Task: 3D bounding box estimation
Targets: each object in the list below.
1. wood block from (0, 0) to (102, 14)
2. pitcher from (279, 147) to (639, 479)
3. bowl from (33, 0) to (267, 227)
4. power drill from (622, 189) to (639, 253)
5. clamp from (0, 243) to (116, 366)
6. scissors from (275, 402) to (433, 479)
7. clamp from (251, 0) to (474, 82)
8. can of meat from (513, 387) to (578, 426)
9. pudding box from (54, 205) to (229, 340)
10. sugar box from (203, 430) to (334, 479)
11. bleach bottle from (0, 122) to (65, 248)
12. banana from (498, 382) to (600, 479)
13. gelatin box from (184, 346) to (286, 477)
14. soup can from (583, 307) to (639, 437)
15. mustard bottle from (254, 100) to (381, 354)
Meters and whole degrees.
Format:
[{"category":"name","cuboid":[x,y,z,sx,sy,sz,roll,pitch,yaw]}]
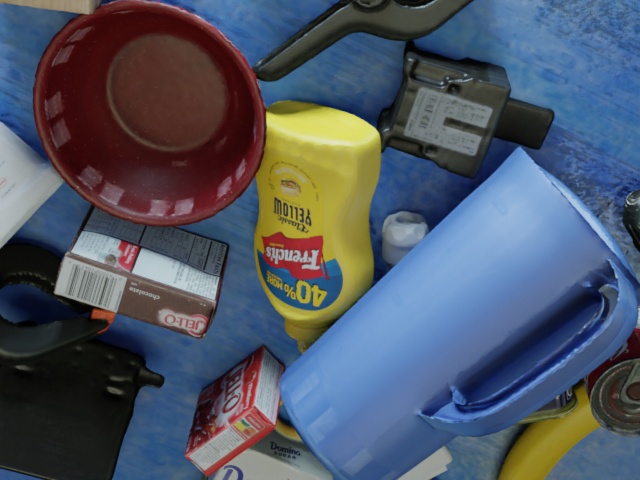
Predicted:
[{"category":"wood block","cuboid":[-0.168,-0.252,0.637,0.091,0.090,0.206,7,118,-2]},{"category":"pitcher","cuboid":[0.094,0.066,0.721,0.243,0.149,0.145,-42,75,10]},{"category":"bowl","cuboid":[-0.111,-0.092,0.734,0.162,0.055,0.162,4,118,6]},{"category":"power drill","cuboid":[0.332,0.000,0.768,0.188,0.057,0.184,-30,116,20]},{"category":"clamp","cuboid":[-0.258,0.031,0.795,0.209,0.164,0.036,6,159,-21]},{"category":"scissors","cuboid":[0.030,0.175,0.896,0.096,0.016,0.201,-27,113,13]},{"category":"clamp","cuboid":[0.025,-0.177,0.697,0.171,0.039,0.120,-13,121,3]},{"category":"can of meat","cuboid":[0.142,0.094,0.826,0.102,0.057,0.084,-10,115,7]},{"category":"pudding box","cuboid":[-0.127,0.021,0.780,0.113,0.090,0.039,20,115,-7]},{"category":"sugar box","cuboid":[-0.066,0.242,0.920,0.093,0.048,0.176,24,118,-10]},{"category":"bleach bottle","cuboid":[-0.302,-0.095,0.738,0.250,0.068,0.102,44,80,-12]},{"category":"banana","cuboid":[0.205,0.159,0.868,0.069,0.037,0.198,41,113,-18]},{"category":"gelatin box","cuboid":[-0.066,0.132,0.837,0.073,0.089,0.030,-37,109,19]},{"category":"soup can","cuboid":[0.225,0.088,0.792,0.068,0.102,0.068,1,118,2]},{"category":"mustard bottle","cuboid":[-0.005,0.001,0.771,0.096,0.058,0.192,20,125,31]}]
